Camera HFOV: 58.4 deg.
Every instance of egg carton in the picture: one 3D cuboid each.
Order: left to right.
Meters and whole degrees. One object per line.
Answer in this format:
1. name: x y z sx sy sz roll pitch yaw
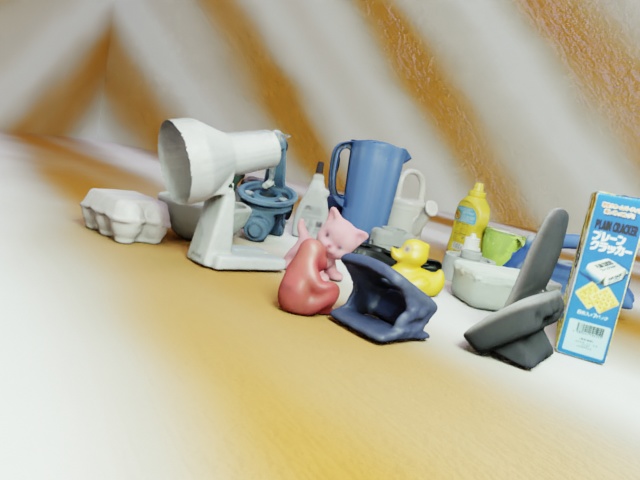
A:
1. egg carton: -0.317 -0.040 0.940 0.149 0.069 0.108 18 12 39

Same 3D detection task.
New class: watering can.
1. watering can: 0.224 -0.080 1.432 0.172 0.194 0.101 17 11 35

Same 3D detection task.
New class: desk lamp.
1. desk lamp: -0.144 -0.068 0.857 0.204 0.213 0.117 4 11 -38

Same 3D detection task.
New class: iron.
1. iron: 0.468 0.049 1.094 0.257 0.141 0.119 16 10 28

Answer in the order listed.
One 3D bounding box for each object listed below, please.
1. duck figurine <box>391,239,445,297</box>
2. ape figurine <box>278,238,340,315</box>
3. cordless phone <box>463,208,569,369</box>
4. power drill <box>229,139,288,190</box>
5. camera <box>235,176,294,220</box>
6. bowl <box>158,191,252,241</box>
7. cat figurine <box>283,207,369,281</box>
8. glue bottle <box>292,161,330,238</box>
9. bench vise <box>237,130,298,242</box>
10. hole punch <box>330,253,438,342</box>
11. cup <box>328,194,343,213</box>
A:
1. duck figurine: 0.157 0.042 0.940 0.104 0.086 0.077 11 9 0
2. ape figurine: -0.013 0.044 0.710 0.076 0.092 0.077 5 11 -34
3. cordless phone: 0.249 0.049 0.692 0.093 0.185 0.148 16 10 29
4. power drill: -0.182 -0.135 1.244 0.230 0.208 0.075 4 12 -38
5. camera: -0.139 -0.100 1.424 0.136 0.101 0.143 12 9 8
6. bowl: -0.209 -0.036 1.025 0.167 0.075 0.167 11 9 -1
7. cat figurine: 0.008 0.003 0.904 0.127 0.118 0.067 18 11 37
8. glue bottle: -0.011 -0.088 1.267 0.078 0.173 0.037 11 9 0
9. bench vise: -0.107 -0.116 1.178 0.122 0.220 0.207 9 9 -12
10. hole punch: 0.079 0.065 0.689 0.101 0.091 0.108 3 12 -40
11. cup: 0.019 -0.076 1.479 0.092 0.095 0.117 5 11 -34
